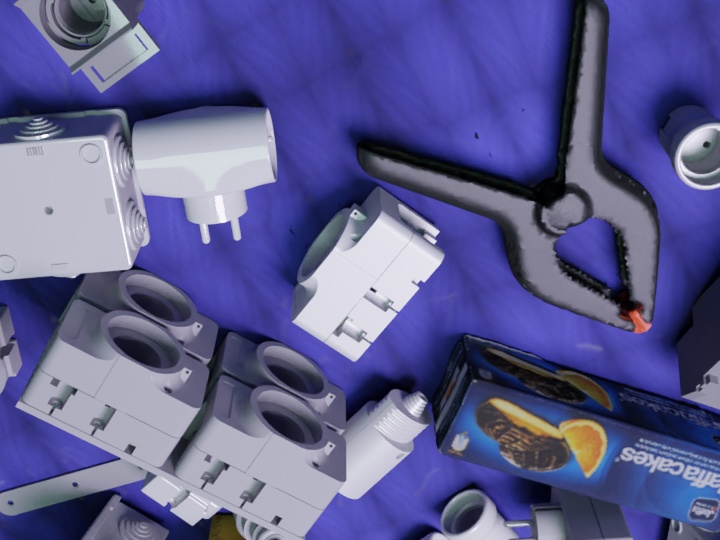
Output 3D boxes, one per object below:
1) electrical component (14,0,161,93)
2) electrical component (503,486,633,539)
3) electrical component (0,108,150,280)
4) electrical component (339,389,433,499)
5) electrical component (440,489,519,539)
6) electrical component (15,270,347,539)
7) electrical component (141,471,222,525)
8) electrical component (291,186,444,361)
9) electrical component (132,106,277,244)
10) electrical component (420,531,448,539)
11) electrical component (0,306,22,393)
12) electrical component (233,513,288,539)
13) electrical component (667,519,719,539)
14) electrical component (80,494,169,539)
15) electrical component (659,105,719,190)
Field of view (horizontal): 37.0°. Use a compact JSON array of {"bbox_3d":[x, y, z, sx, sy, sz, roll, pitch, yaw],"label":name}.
[{"bbox_3d":[-0.147,-0.143,0.578,0.042,0.063,0.081,-32,111,15],"label":"electrical component"},{"bbox_3d":[0.135,0.175,0.722,0.076,0.083,0.047,-3,115,1],"label":"electrical component"},{"bbox_3d":[-0.178,-0.043,0.633,0.100,0.048,0.099,-5,115,2],"label":"electrical component"},{"bbox_3d":[0.013,0.109,0.711,0.043,0.043,0.081,40,108,-18],"label":"electrical component"},{"bbox_3d":[0.085,0.182,0.750,0.040,0.040,0.046,-35,117,14],"label":"electrical component"},{"bbox_3d":[-0.099,0.075,0.659,0.186,0.105,0.060,29,111,-14],"label":"electrical component"},{"bbox_3d":[-0.109,0.132,0.720,0.066,0.048,0.055,40,116,-17],"label":"electrical component"},{"bbox_3d":[0.000,0.000,0.655,0.056,0.050,0.089,34,110,-16],"label":"electrical component"},{"bbox_3d":[-0.087,-0.053,0.632,0.077,0.044,0.079,-6,115,2],"label":"electrical component"},{"bbox_3d":[0.044,0.214,0.765,0.046,0.040,0.040,-36,111,21],"label":"electrical component"},{"bbox_3d":[-0.242,0.056,0.675,0.048,0.055,0.066,-4,115,1],"label":"electrical component"},{"bbox_3d":[-0.063,0.166,0.722,0.040,0.078,0.040,-7,114,-15],"label":"electrical component"},{"bbox_3d":[0.249,0.215,0.737,0.048,0.099,0.099,-5,116,-13],"label":"electrical component"},{"bbox_3d":[-0.178,0.216,0.729,0.048,0.099,0.099,30,112,-1],"label":"electrical component"},{"bbox_3d":[0.197,-0.073,0.627,0.040,0.046,0.040,0,115,-1],"label":"electrical component"}]
